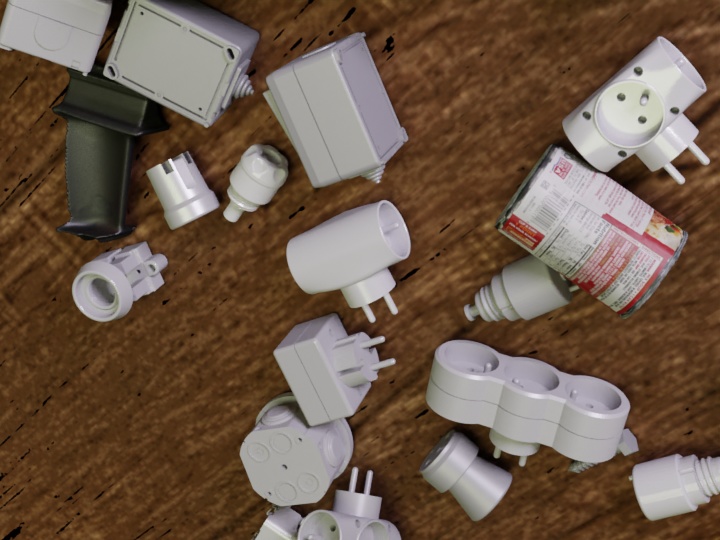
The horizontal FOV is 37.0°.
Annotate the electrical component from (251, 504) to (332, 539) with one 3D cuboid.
[{"bbox_3d":[-0.054,0.223,0.877,0.064,0.042,0.081,33,118,5],"label":"electrical component"}]

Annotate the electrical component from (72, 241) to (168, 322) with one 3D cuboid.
[{"bbox_3d":[-0.188,0.009,0.822,0.066,0.055,0.048,-14,107,24],"label":"electrical component"}]

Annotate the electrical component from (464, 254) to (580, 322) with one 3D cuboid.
[{"bbox_3d":[0.107,0.015,0.730,0.078,0.040,0.040,-25,102,27],"label":"electrical component"}]

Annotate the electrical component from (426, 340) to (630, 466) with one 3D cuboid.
[{"bbox_3d":[0.113,0.106,0.761,0.138,0.052,0.073,16,117,12],"label":"electrical component"}]

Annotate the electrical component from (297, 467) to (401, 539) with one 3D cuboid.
[{"bbox_3d":[-0.004,0.193,0.834,0.044,0.077,0.079,0,74,40],"label":"electrical component"}]

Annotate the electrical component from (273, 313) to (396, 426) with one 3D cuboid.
[{"bbox_3d":[-0.011,0.068,0.791,0.077,0.047,0.065,-19,105,25],"label":"electrical component"}]

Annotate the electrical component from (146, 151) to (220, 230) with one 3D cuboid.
[{"bbox_3d":[-0.130,-0.058,0.783,0.040,0.040,0.046,-23,99,26],"label":"electrical component"}]

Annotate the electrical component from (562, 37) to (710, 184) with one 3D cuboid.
[{"bbox_3d":[0.179,-0.087,0.658,0.079,0.044,0.077,46,119,-4],"label":"electrical component"}]

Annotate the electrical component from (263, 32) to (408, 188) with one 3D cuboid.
[{"bbox_3d":[-0.015,-0.098,0.711,0.061,0.061,0.096,-17,106,25],"label":"electrical component"}]

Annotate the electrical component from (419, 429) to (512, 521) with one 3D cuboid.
[{"bbox_3d":[0.078,0.151,0.798,0.055,0.045,0.045,40,119,0],"label":"electrical component"}]

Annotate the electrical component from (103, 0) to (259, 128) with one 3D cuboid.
[{"bbox_3d":[-0.113,-0.145,0.730,0.096,0.061,0.061,27,116,-2],"label":"electrical component"}]

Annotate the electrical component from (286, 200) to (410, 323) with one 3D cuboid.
[{"bbox_3d":[0.000,0.000,0.759,0.077,0.044,0.079,-21,104,26],"label":"electrical component"}]

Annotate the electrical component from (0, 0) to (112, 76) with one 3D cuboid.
[{"bbox_3d":[-0.201,-0.186,0.724,0.062,0.096,0.061,16,121,-21],"label":"electrical component"}]

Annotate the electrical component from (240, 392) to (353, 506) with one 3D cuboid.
[{"bbox_3d":[-0.050,0.139,0.833,0.080,0.051,0.080,7,115,16],"label":"electrical component"}]

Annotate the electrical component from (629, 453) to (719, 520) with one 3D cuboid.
[{"bbox_3d":[0.226,0.147,0.746,0.078,0.040,0.040,-21,104,26],"label":"electrical component"}]

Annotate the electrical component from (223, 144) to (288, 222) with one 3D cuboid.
[{"bbox_3d":[-0.078,-0.059,0.766,0.035,0.035,0.061,39,121,0],"label":"electrical component"}]
